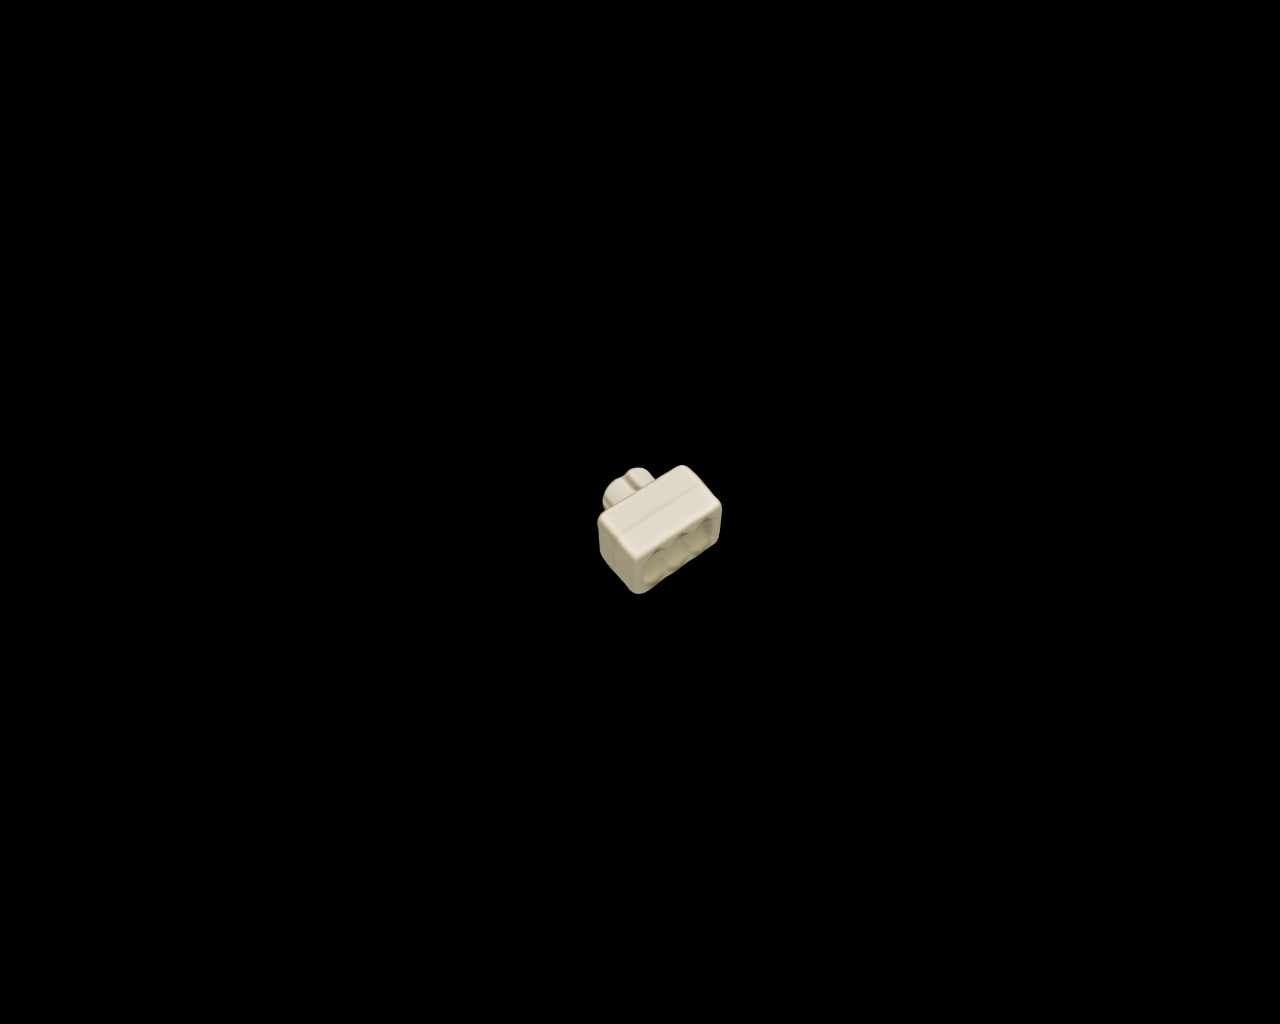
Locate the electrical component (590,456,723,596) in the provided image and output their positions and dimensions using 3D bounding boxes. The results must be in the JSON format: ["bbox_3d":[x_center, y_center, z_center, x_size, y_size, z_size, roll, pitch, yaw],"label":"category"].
[{"bbox_3d":[0.001,-0.003,0.650,0.066,0.077,0.047,-32,-26,-18],"label":"electrical component"}]
